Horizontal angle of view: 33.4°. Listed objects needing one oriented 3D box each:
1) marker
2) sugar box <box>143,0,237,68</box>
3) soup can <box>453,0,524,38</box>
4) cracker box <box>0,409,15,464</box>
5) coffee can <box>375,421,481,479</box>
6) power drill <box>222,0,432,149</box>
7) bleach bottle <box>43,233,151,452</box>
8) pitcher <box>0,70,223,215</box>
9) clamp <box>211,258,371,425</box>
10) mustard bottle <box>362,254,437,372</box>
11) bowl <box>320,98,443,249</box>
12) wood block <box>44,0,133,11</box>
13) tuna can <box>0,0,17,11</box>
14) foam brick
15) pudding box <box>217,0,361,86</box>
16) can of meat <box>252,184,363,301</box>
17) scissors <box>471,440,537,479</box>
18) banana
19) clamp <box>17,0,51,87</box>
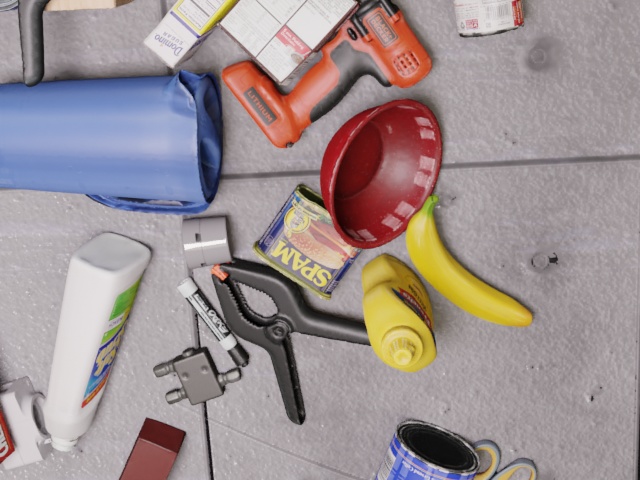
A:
[{"bbox_3d":[-0.118,0.095,1.202,0.020,0.020,0.121,-33,102,12],"label":"marker"},{"bbox_3d":[-0.097,-0.251,1.058,0.048,0.093,0.176,39,106,-7],"label":"sugar box"},{"bbox_3d":[0.163,-0.257,1.054,0.068,0.068,0.102,-9,106,6],"label":"soup can"},{"bbox_3d":[-0.465,0.184,1.195,0.214,0.072,0.164,-7,108,24],"label":"cracker box"},{"bbox_3d":[0.108,0.291,1.205,0.103,0.103,0.140,20,107,-3],"label":"coffee can"},{"bbox_3d":[-0.006,-0.197,1.088,0.188,0.057,0.184,-35,98,14],"label":"power drill"},{"bbox_3d":[-0.258,0.123,1.188,0.068,0.102,0.251,22,114,9],"label":"bleach bottle"},{"bbox_3d":[-0.223,-0.098,1.102,0.243,0.145,0.149,1,95,7],"label":"pitcher"},{"bbox_3d":[-0.044,0.104,1.190,0.210,0.036,0.165,37,114,-4],"label":"clamp"},{"bbox_3d":[0.082,0.084,1.097,0.058,0.191,0.096,-33,102,12],"label":"mustard bottle"},{"bbox_3d":[0.052,-0.074,1.097,0.055,0.161,0.162,29,113,41],"label":"bowl"},{"bbox_3d":[-0.243,-0.333,1.043,0.090,0.091,0.206,-1,107,4],"label":"wood block"},{"bbox_3d":[-0.328,-0.278,1.094,0.086,0.033,0.086,1,107,3],"label":"tuna can"},{"bbox_3d":[-0.197,0.256,1.238,0.051,0.053,0.078,24,106,-4],"label":"foam brick"},{"bbox_3d":[-0.030,-0.220,1.039,0.090,0.039,0.113,44,100,-1],"label":"pudding box"},{"bbox_3d":[-0.007,0.001,1.149,0.102,0.057,0.084,34,103,-7],"label":"can of meat"},{"bbox_3d":[0.161,0.310,1.253,0.202,0.016,0.096,-38,100,13],"label":"scissors"},{"bbox_3d":[0.149,0.036,1.146,0.070,0.037,0.197,-19,124,42],"label":"banana"},{"bbox_3d":[-0.295,-0.243,1.006,0.120,0.039,0.171,21,102,-7],"label":"clamp"}]
